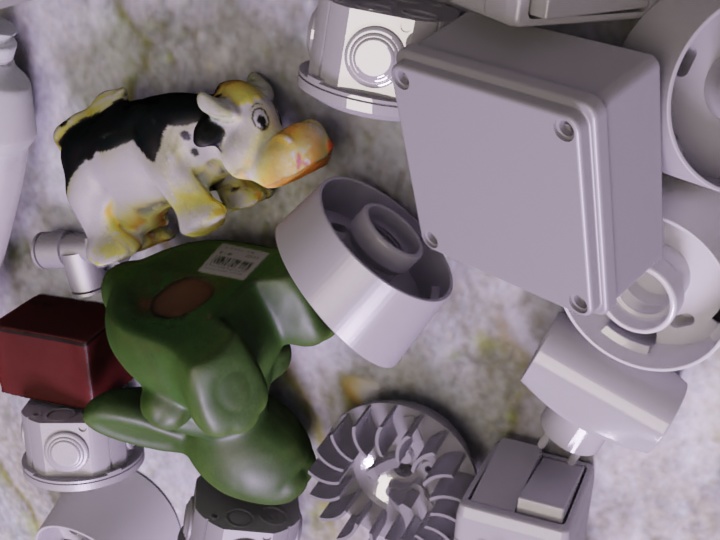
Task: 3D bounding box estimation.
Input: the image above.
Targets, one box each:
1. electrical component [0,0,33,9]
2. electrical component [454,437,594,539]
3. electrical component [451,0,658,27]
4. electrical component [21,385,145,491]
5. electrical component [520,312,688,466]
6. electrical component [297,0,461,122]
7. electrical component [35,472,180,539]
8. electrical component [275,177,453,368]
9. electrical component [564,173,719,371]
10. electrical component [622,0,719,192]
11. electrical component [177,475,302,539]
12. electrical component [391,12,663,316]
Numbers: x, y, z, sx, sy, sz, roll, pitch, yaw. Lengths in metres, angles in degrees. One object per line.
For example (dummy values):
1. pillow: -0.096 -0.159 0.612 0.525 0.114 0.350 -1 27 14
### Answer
1. electrical component: -0.164 -0.181 0.576 0.113 0.078 0.057 -6 113 26
2. electrical component: 0.091 0.142 0.601 0.062 0.096 0.061 11 111 19
3. electrical component: 0.096 -0.144 0.472 0.061 0.096 0.061 41 134 51
4. electrical component: -0.186 0.110 0.719 0.080 0.080 0.051 6 110 21
5. electrical component: 0.124 0.074 0.586 0.077 0.044 0.079 30 121 9
6. electrical component: 0.011 -0.107 0.532 0.080 0.080 0.051 17 114 16
7. electrical component: -0.183 0.197 0.780 0.099 0.064 0.099 16 132 18
8. electrical component: 0.000 0.000 0.578 0.099 0.099 0.064 43 117 1
9. electrical component: 0.152 -0.001 0.543 0.099 0.064 0.099 20 128 28
10. electrical component: 0.167 -0.081 0.477 0.099 0.064 0.099 -3 110 -9
11. electrical component: -0.077 0.168 0.698 0.080 0.080 0.051 19 114 15
12. electrical component: 0.076 -0.049 0.485 0.109 0.056 0.108 26 142 40
